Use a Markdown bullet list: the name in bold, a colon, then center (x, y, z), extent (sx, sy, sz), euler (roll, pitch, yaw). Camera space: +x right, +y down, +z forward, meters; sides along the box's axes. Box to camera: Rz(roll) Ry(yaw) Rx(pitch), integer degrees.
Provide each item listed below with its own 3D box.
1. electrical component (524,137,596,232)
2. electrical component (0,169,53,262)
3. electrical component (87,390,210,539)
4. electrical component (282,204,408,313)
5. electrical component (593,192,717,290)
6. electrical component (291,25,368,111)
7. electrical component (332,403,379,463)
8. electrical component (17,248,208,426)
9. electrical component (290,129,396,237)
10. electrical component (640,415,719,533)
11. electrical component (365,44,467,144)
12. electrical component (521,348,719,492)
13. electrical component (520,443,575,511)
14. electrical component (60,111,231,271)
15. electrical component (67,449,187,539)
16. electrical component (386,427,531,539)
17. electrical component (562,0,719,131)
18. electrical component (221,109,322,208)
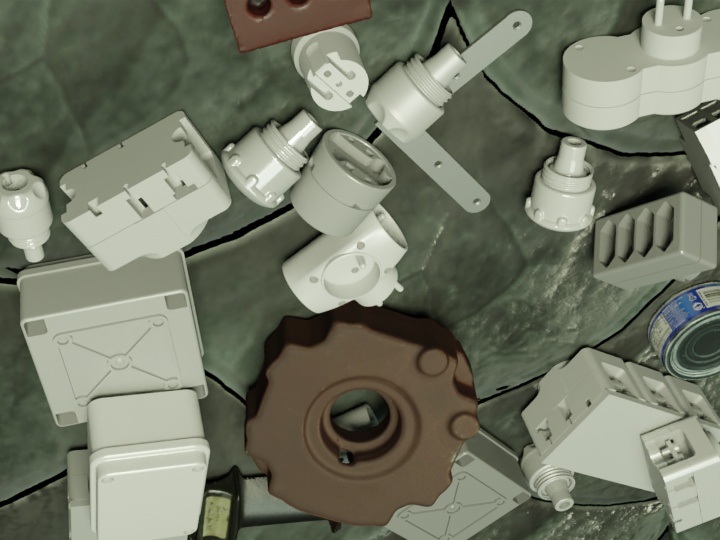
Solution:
- **electrical component**: center (0.142, -0.061, 0.741), extent (0.048, 0.048, 0.062), euler (-4, 125, -15)
- **electrical component**: center (-0.206, -0.030, 0.662), extent (0.035, 0.035, 0.061), euler (-9, 136, -10)
- **electrical component**: center (-0.149, 0.140, 0.749), extent (0.078, 0.057, 0.113), euler (-4, 142, -17)
- **electrical component**: center (0.000, 0.000, 0.748), extent (0.077, 0.044, 0.079), euler (-36, 131, 15)
- **electrical component**: center (0.226, -0.014, 0.781), extent (0.076, 0.047, 0.083), euler (19, 158, -30)
- **electrical component**: center (-0.017, -0.120, 0.633), extent (0.040, 0.046, 0.040), euler (-9, 133, -10)
- **electrical component**: center (-0.014, 0.155, 0.884), extent (0.077, 0.044, 0.079), euler (-25, 134, 5)
- **electrical component**: center (-0.164, 0.044, 0.727), extent (0.109, 0.056, 0.108), euler (-11, 133, -8)
- **electrical component**: center (-0.013, -0.054, 0.690), extent (0.055, 0.055, 0.047), euler (18, 127, -31)
- **electrical component**: center (0.276, 0.170, 0.899), extent (0.056, 0.050, 0.089), euler (-22, 133, 3)
- **electrical component**: center (0.037, -0.112, 0.661), extent (0.062, 0.043, 0.043), euler (-41, 130, 17)
- **electrical component**: center (0.226, 0.129, 0.926), extent (0.150, 0.061, 0.089), euler (19, 123, -31)
- **electrical component**: center (0.171, 0.185, 0.958), extent (0.043, 0.062, 0.043), euler (-9, 133, -10)
- **electrical component**: center (-0.130, -0.045, 0.662), extent (0.089, 0.050, 0.055), euler (-28, 133, 8)
- **electrical component**: center (-0.187, 0.207, 0.864), extent (0.089, 0.061, 0.150), euler (-2, 131, -16)
- **electrical component**: center (0.073, 0.184, 0.931), extent (0.109, 0.056, 0.109), euler (-38, 131, 17)
- **electrical component**: center (0.195, -0.141, 0.678), extent (0.138, 0.052, 0.073), euler (-13, 134, -5)
- **electrical component**: center (-0.052, -0.073, 0.668), extent (0.062, 0.048, 0.048), euler (-42, 130, 10)
